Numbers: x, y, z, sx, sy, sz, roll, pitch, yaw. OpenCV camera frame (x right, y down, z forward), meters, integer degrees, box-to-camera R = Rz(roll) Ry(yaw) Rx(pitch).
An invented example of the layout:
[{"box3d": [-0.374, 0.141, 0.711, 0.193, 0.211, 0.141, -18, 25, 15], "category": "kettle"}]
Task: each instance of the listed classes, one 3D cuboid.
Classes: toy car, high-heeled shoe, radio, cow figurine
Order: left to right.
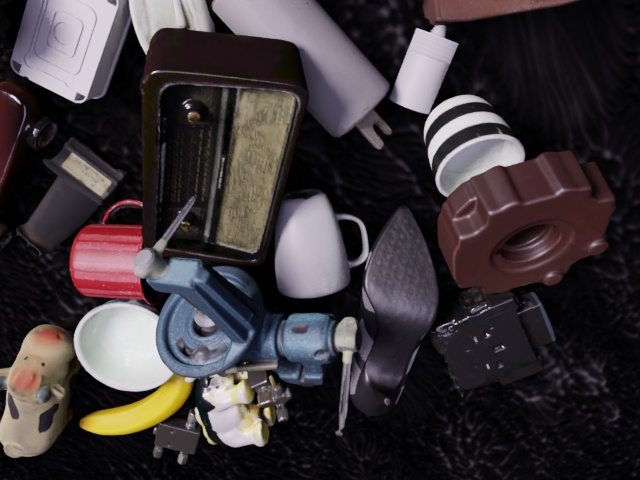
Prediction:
[{"box3d": [-0.352, -0.074, 0.577, 0.089, 0.053, 0.202, 29, 107, -5], "category": "toy car"}, {"box3d": [-0.342, 0.183, 0.647, 0.085, 0.127, 0.194, 20, 115, -10], "category": "cow figurine"}, {"box3d": [-0.132, -0.169, 0.529, 0.074, 0.056, 0.201, -6, 113, 4], "category": "toy car"}, {"box3d": [-0.099, -0.075, 0.507, 0.131, 0.073, 0.229, 5, 136, -14], "category": "radio"}, {"box3d": [-0.125, 0.186, 0.678, 0.098, 0.068, 0.167, -13, 111, 14], "category": "cow figurine"}, {"box3d": [0.081, 0.089, 0.646, 0.086, 0.145, 0.248, 10, 85, -2], "category": "high-heeled shoe"}]

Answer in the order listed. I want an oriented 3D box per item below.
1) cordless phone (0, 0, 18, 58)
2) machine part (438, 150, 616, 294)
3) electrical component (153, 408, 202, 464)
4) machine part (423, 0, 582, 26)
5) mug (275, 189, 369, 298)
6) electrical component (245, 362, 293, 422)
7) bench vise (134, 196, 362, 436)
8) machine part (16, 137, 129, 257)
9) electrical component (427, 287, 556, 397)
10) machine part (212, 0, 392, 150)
[{"box3d": [-0.324, -0.166, 0.476, 0.088, 0.147, 0.184, 14, 100, -26], "category": "cordless phone"}, {"box3d": [0.207, -0.010, 0.548, 0.179, 0.056, 0.179, -7, 142, -5], "category": "machine part"}, {"box3d": [-0.196, 0.265, 0.735, 0.063, 0.021, 0.094, 17, 113, -5], "category": "electrical component"}, {"box3d": [0.151, -0.296, 0.451, 0.202, 0.087, 0.200, -9, 113, 4], "category": "machine part"}, {"box3d": [-0.001, -0.002, 0.587, 0.110, 0.081, 0.107, -11, 109, -5], "category": "mug"}, {"box3d": [-0.058, 0.158, 0.650, 0.045, 0.102, 0.078, -27, 135, 15], "category": "electrical component"}, {"box3d": [-0.081, 0.077, 0.519, 0.224, 0.129, 0.240, 7, 151, 28], "category": "bench vise"}, {"box3d": [-0.281, -0.043, 0.598, 0.084, 0.039, 0.139, 35, 108, -21], "category": "machine part"}, {"box3d": [0.204, 0.112, 0.640, 0.134, 0.058, 0.114, -26, 112, 12], "category": "electrical component"}, {"box3d": [-0.016, -0.182, 0.509, 0.079, 0.079, 0.243, -42, 105, 17], "category": "machine part"}]
